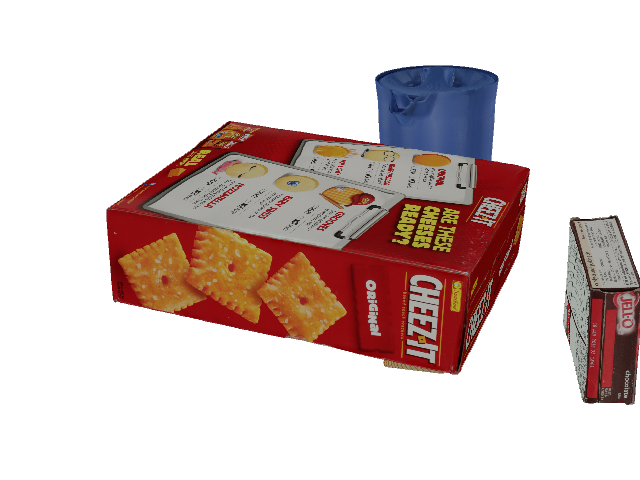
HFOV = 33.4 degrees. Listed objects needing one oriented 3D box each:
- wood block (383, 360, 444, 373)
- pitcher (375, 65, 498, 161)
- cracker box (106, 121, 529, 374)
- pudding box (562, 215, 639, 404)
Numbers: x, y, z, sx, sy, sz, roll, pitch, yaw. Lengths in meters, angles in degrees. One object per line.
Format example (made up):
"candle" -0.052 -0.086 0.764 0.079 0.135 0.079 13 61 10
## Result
"wood block" 0.160 0.107 1.559 0.091 0.090 0.205 5 20 16
"pitcher" 0.136 -0.074 1.205 0.149 0.243 0.145 -6 22 -9
"cracker box" 0.004 -0.003 0.651 0.214 0.072 0.164 11 28 18
"pudding box" 0.195 0.046 0.739 0.039 0.090 0.113 -1 27 4
